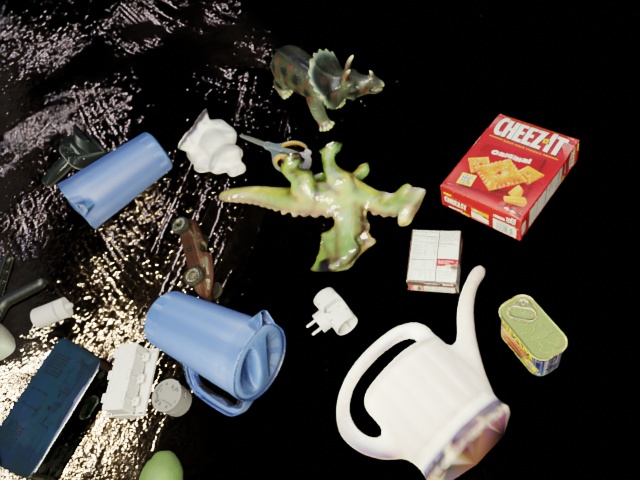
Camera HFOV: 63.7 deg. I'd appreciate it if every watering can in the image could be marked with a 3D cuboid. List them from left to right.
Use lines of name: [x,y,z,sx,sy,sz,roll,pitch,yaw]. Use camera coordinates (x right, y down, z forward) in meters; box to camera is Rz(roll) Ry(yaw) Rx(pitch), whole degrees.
watering can: [0.187,0.203,0.771,0.350,0.102,0.228,-40,55,-9]

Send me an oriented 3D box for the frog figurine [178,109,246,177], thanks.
frog figurine: [-0.240,-0.211,1.224,0.159,0.120,0.140,36,60,-3]

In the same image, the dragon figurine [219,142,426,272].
dragon figurine: [0.003,-0.051,1.019,0.409,0.120,0.248,-17,61,8]
